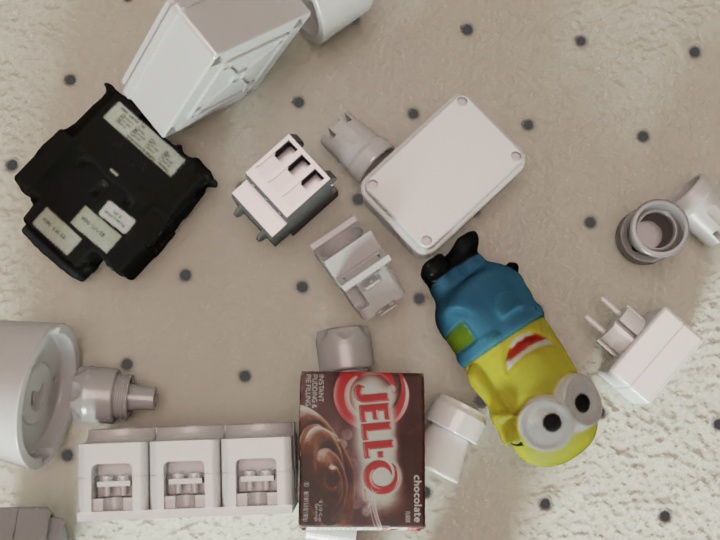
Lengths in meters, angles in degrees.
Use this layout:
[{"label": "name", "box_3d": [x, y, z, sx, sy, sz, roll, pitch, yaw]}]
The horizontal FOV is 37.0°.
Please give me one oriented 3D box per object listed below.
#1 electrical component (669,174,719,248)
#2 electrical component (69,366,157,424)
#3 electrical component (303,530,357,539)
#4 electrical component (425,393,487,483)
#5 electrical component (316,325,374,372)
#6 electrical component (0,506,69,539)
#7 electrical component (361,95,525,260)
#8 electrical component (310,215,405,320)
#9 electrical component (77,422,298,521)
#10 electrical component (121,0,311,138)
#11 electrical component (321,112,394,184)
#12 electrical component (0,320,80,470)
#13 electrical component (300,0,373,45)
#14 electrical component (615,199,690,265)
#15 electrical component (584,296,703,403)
[{"label": "electrical component", "box_3d": [0.269, -0.045, 0.842, 0.046, 0.040, 0.040, 45, 85, -1]}, {"label": "electrical component", "box_3d": [-0.187, 0.096, 0.820, 0.062, 0.043, 0.043, 4, 83, -2]}, {"label": "electrical component", "box_3d": [-0.009, 0.230, 0.799, 0.074, 0.052, 0.138, 8, 83, 0]}, {"label": "electrical component", "box_3d": [0.066, 0.127, 0.816, 0.045, 0.045, 0.055, 28, 83, 3]}, {"label": "electrical component", "box_3d": [-0.010, 0.074, 0.823, 0.043, 0.043, 0.062, -7, 85, -1]}, {"label": "electrical component", "box_3d": [-0.242, 0.219, 0.783, 0.061, 0.096, 0.061, -1, 54, 0]}, {"label": "electrical component", "box_3d": [0.063, -0.071, 0.834, 0.113, 0.057, 0.078, -43, 85, -5]}, {"label": "electrical component", "box_3d": [0.000, 0.000, 0.818, 0.042, 0.081, 0.063, -35, 114, -3]}, {"label": "electrical component", "box_3d": [-0.122, 0.145, 0.790, 0.150, 0.089, 0.061, -2, 83, -1]}, {"label": "electrical component", "box_3d": [-0.108, -0.164, 0.800, 0.056, 0.109, 0.109, 51, 48, 3]}, {"label": "electrical component", "box_3d": [-0.003, -0.097, 0.847, 0.046, 0.040, 0.040, 43, 85, 11]}, {"label": "electrical component", "box_3d": [-0.256, 0.088, 0.791, 0.060, 0.108, 0.108, 8, 83, 7]}, {"label": "electrical component", "box_3d": [-0.031, -0.237, 0.832, 0.060, 0.108, 0.108, -32, 84, -10]}, {"label": "electrical component", "box_3d": [0.225, -0.028, 0.831, 0.045, 0.055, 0.045, 0, 83, 0]}, {"label": "electrical component", "box_3d": [0.207, 0.053, 0.824, 0.077, 0.047, 0.065, 42, 85, 4]}]
